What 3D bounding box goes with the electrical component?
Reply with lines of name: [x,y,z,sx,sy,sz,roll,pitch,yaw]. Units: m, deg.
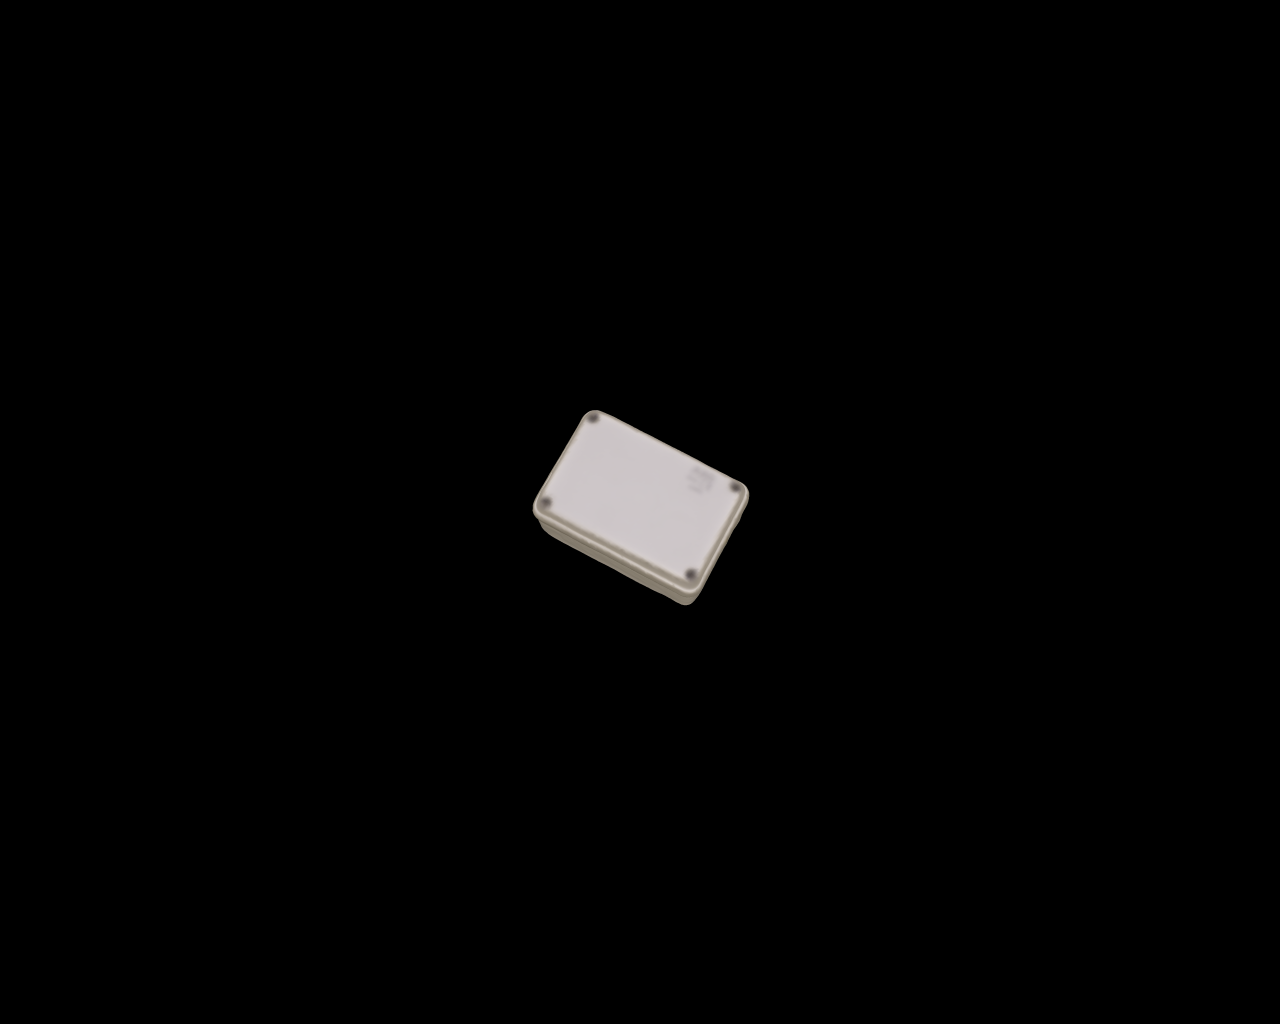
electrical component: [0.001,-0.003,0.650,0.113,0.078,0.057,27,-14,7]
